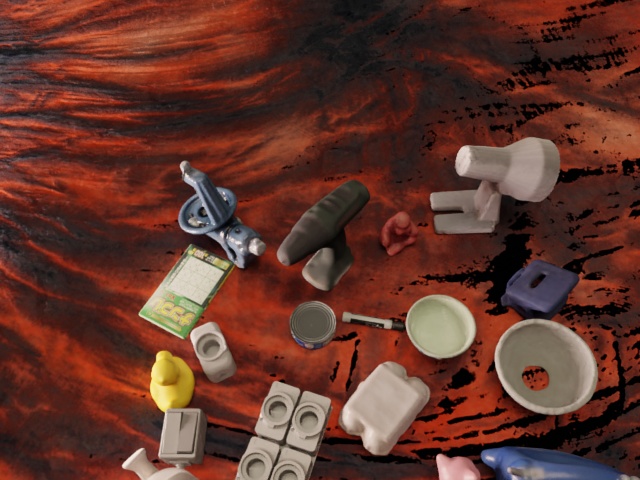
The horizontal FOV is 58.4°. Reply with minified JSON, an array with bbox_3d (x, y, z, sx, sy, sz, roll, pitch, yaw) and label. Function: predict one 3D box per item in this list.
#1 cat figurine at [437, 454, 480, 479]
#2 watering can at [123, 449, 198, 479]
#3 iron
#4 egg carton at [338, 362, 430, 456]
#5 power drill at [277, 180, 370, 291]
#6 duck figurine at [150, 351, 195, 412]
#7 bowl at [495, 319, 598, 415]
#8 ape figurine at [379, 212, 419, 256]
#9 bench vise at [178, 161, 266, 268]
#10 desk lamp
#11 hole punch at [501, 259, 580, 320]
[{"bbox_3d":[0.220,0.387,0.866,0.067,0.118,0.127,-16,59,-7],"label":"cat figurine"},{"bbox_3d":[-0.224,0.385,0.840,0.172,0.194,0.101,20,61,14],"label":"watering can"},{"bbox_3d":[0.382,0.364,0.859,0.258,0.141,0.118,1,59,3],"label":"iron"},{"bbox_3d":[0.108,0.280,0.964,0.107,0.069,0.150,35,66,21],"label":"egg carton"},{"bbox_3d":[0.010,0.004,1.055,0.075,0.208,0.230,31,65,20],"label":"power drill"},{"bbox_3d":[-0.263,0.242,0.992,0.077,0.086,0.104,-13,59,-5],"label":"duck figurine"},{"bbox_3d":[0.378,0.225,0.984,0.167,0.075,0.167,-1,59,2],"label":"bowl"},{"bbox_3d":[0.158,-0.022,1.133,0.077,0.092,0.076,4,59,5],"label":"ape figurine"},{"bbox_3d":[-0.185,-0.057,1.094,0.207,0.220,0.121,17,61,13],"label":"bench vise"},{"bbox_3d":[0.331,-0.106,1.106,0.203,0.214,0.118,-4,58,0],"label":"desk lamp"},{"bbox_3d":[0.403,0.090,1.055,0.109,0.091,0.101,-40,65,-20],"label":"hole punch"}]
